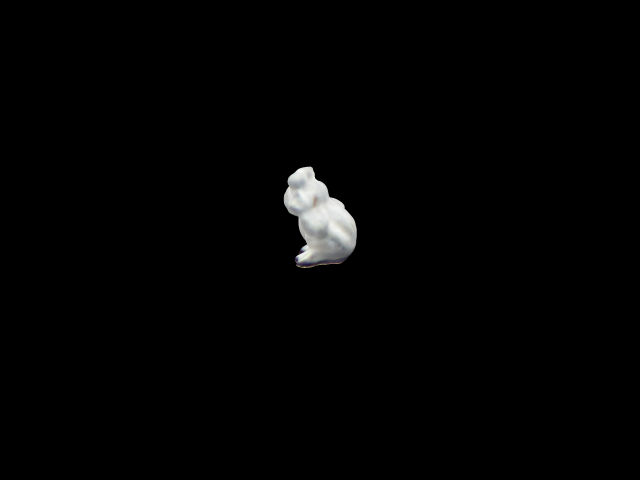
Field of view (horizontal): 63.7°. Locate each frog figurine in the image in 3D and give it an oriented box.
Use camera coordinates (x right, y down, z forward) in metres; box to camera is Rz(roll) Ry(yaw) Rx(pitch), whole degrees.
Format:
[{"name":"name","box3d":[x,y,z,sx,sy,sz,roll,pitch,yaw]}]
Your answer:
[{"name":"frog figurine","box3d":[0.003,-0.043,0.850,0.123,0.157,0.139,6,17,22]}]
